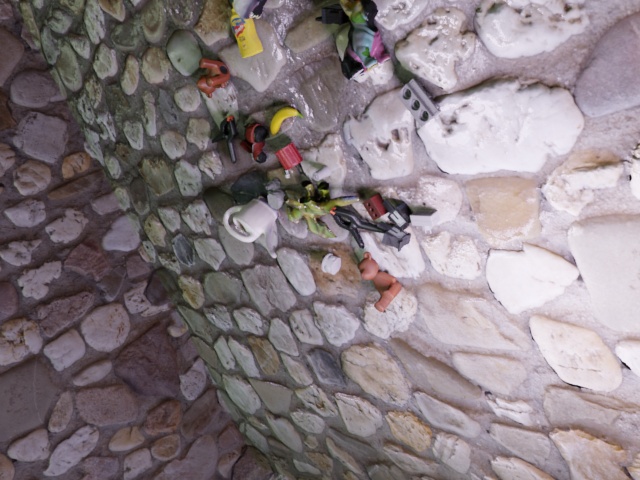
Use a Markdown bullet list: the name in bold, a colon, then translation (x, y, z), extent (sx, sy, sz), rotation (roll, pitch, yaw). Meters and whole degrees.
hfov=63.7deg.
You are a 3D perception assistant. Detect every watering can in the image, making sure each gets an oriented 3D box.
- **watering can**: translation (-0.257, -0.067, 2.210), extent (0.351, 0.227, 0.101), rotation (31, 154, 27)

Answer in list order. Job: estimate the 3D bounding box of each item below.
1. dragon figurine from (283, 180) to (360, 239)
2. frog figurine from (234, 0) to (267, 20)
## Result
- **dragon figurine**: translation (0.006, -0.102, 2.023), extent (0.412, 0.124, 0.237), rotation (14, 143, 36)
- **frog figurine**: translation (-0.269, -0.845, 1.774), extent (0.160, 0.124, 0.135), rotation (40, 160, 3)
